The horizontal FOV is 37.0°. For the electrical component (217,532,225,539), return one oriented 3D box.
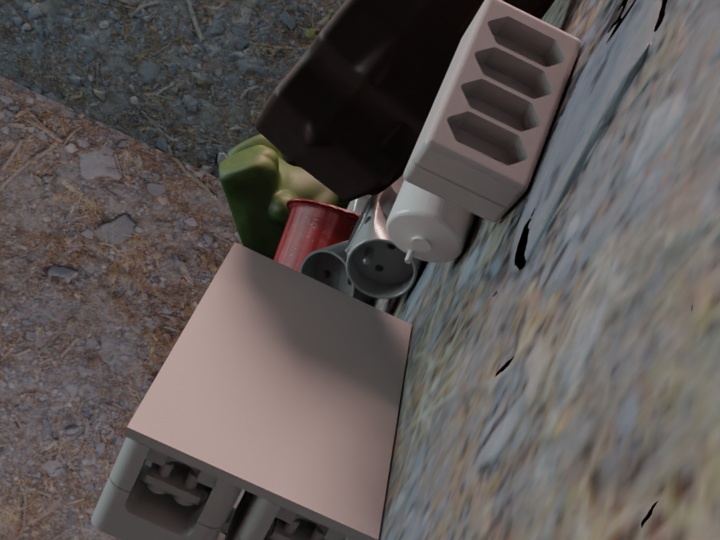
[{"bbox_3d":[-0.097,0.208,0.654,0.099,0.064,0.099,-155,90,-86],"label":"electrical component"}]

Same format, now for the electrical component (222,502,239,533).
[{"bbox_3d":[-0.106,0.209,0.810,0.057,0.058,0.078,-158,93,-83],"label":"electrical component"}]

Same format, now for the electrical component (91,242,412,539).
[{"bbox_3d":[-0.042,0.069,0.506,0.186,0.105,0.060,-74,10,-66],"label":"electrical component"}]

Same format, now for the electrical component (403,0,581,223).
[{"bbox_3d":[0.054,-0.064,0.489,0.075,0.047,0.083,125,169,-66],"label":"electrical component"}]

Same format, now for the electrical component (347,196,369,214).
[{"bbox_3d":[0.024,-0.078,0.954,0.079,0.044,0.077,-166,101,-86],"label":"electrical component"}]

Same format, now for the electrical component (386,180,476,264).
[{"bbox_3d":[0.042,-0.040,0.543,0.078,0.040,0.040,-67,5,-31],"label":"electrical component"}]

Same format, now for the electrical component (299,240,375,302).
[{"bbox_3d":[0.000,0.000,0.720,0.081,0.043,0.043,-20,-37,-55],"label":"electrical component"}]

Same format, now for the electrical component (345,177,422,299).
[{"bbox_3d":[0.027,-0.034,0.665,0.079,0.044,0.077,-61,6,34],"label":"electrical component"}]
